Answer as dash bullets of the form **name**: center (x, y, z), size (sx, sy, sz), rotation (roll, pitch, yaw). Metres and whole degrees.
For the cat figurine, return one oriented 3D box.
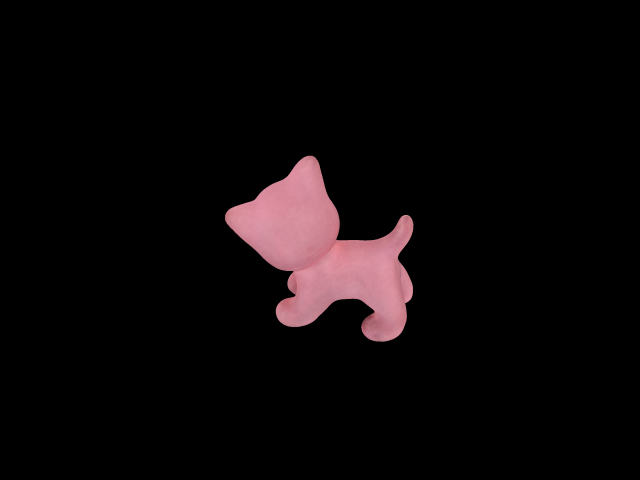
- **cat figurine**: center (0.004, 0.001, 0.400), size (0.127, 0.118, 0.067), rotation (5, 32, 9)
